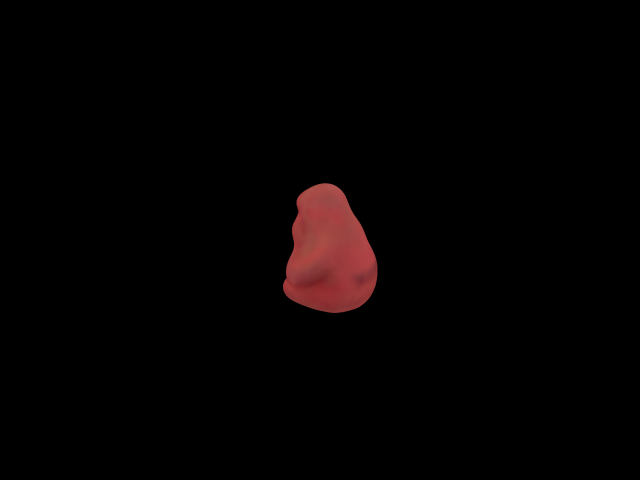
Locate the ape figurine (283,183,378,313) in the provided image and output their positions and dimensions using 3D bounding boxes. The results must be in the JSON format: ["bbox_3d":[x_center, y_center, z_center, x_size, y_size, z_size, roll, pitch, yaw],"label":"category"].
[{"bbox_3d":[0.004,0.001,0.400,0.076,0.092,0.078,24,41,31],"label":"ape figurine"}]
